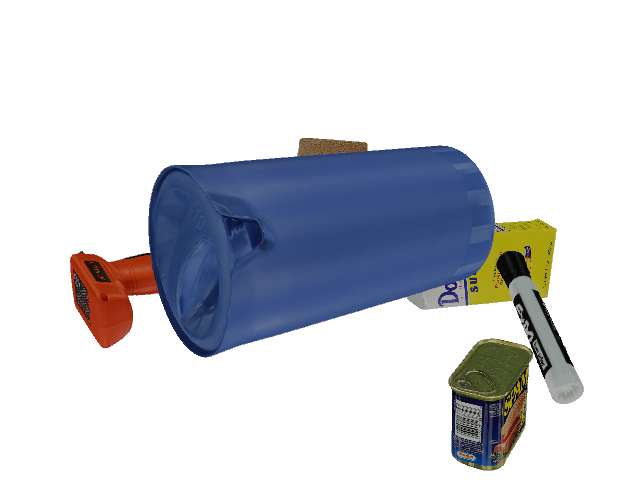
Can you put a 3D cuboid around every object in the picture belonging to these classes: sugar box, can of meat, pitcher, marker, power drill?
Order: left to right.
[{"bbox_3d":[-0.118,0.042,0.961,0.187,0.057,0.185,-11,26,-26],"label":"power drill"},{"bbox_3d":[0.000,-0.002,0.794,0.242,0.145,0.149,-10,36,-30],"label":"pitcher"},{"bbox_3d":[0.193,0.028,1.277,0.176,0.093,0.048,-6,20,-24],"label":"sugar box"},{"bbox_3d":[0.160,0.155,1.007,0.058,0.084,0.101,11,27,26],"label":"can of meat"},{"bbox_3d":[0.132,0.049,0.653,0.020,0.020,0.121,0,40,-11],"label":"marker"}]

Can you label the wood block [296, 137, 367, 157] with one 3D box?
[{"bbox_3d":[0.009,-0.021,1.394,0.090,0.206,0.091,4,25,0],"label":"wood block"}]
